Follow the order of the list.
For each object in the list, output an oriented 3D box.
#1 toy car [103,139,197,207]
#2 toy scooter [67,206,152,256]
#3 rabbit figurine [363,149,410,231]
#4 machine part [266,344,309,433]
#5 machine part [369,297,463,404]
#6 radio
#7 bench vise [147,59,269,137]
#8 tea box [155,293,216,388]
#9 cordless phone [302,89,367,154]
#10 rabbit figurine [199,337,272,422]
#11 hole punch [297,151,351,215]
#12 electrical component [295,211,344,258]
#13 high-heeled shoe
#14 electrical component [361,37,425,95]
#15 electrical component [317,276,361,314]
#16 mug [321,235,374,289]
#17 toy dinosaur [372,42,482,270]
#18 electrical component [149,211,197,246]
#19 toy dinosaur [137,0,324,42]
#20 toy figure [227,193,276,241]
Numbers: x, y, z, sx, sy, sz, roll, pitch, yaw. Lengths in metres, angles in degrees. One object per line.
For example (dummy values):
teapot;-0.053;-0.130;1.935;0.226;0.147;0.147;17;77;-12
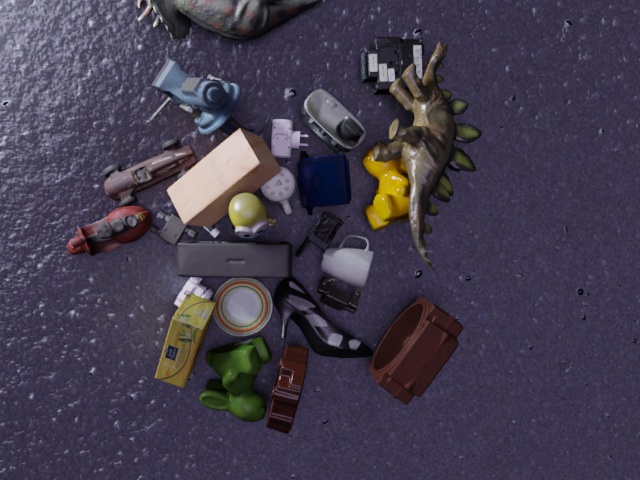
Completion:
toy car;-0.361;-0.142;1.138;0.202;0.053;0.089;-24;92;-1
toy scooter;-0.439;-0.015;1.097;0.184;0.135;0.075;-24;93;-4
rabbit figurine;0.159;-0.126;1.149;0.162;0.122;0.173;-22;76;-5
machine part;-0.069;0.309;1.125;0.056;0.179;0.179;14;92;-1
machine part;0.193;0.224;1.123;0.087;0.201;0.201;38;90;-3
radio;-0.173;0.038;1.121;0.230;0.131;0.073;2;93;-4
bench vise;-0.217;-0.261;1.097;0.240;0.224;0.129;35;72;-37
tea box;-0.277;0.207;1.111;0.068;0.098;0.169;21;119;-5
cordless phone;0.030;-0.246;1.093;0.146;0.184;0.089;43;94;-6
rabbit figurine;-0.176;0.311;1.142;0.159;0.121;0.170;-14;92;3
hole punch;0.010;-0.125;1.149;0.116;0.092;0.142;-6;97;0
electrical component;-0.002;-0.004;1.159;0.048;0.075;0.119;33;86;-5
high-heeled shoe;0.010;0.173;1.189;0.248;0.086;0.145;19;61;-22
electrical component;0.156;-0.375;1.158;0.134;0.058;0.114;-1;92;-4
electrical component;0.042;0.120;1.172;0.102;0.078;0.045;23;67;0
mug;0.059;0.042;1.165;0.107;0.081;0.109;12;96;4
toy dinosaur;0.216;-0.182;1.075;0.198;0.105;0.471;18;78;-13
electrical component;-0.317;-0.020;1.162;0.094;0.021;0.063;30;91;-6
toy dinosaur;-0.185;-0.480;1.104;0.405;0.131;0.192;14;105;-9
toy figure;-0.146;-0.045;1.095;0.082;0.180;0.089;-40;93;-3
